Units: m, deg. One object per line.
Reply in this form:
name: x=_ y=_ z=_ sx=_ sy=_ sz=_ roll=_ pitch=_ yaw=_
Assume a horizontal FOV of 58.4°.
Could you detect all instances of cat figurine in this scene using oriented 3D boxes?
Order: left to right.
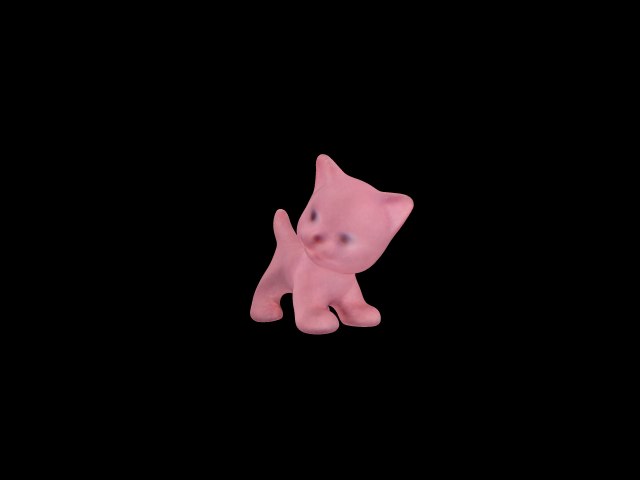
cat figurine: x=0.004 y=0.001 z=0.400 sx=0.067 sy=0.118 sz=0.127 roll=0 pitch=0 yaw=-37
